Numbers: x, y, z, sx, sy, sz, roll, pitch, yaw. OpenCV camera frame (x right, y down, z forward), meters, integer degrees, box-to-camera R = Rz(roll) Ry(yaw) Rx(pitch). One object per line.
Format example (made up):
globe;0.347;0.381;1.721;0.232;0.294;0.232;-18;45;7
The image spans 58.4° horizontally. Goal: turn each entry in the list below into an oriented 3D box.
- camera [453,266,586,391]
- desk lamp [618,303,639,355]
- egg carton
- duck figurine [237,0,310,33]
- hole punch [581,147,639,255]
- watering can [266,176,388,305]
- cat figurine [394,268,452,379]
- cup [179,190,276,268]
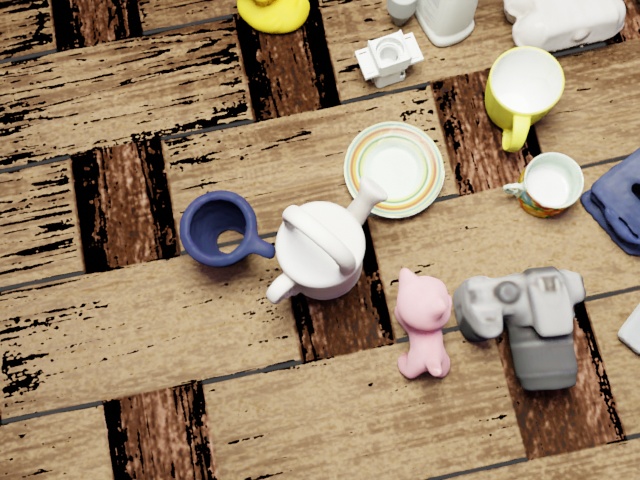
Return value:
camera;0.241;0.105;0.667;0.143;0.101;0.137;-6;78;0
desk lamp;0.464;0.057;0.613;0.118;0.213;0.203;40;82;9
egg carton;0.325;-0.307;0.767;0.150;0.069;0.107;-14;78;-1
duck figurine;-0.066;-0.334;0.775;0.104;0.086;0.077;18;79;5
hole punch;0.396;-0.050;0.700;0.101;0.091;0.108;-37;79;-6
watering can;0.004;0.001;0.648;0.101;0.194;0.173;21;80;6
cat figurine;0.123;0.097;0.663;0.067;0.118;0.128;-6;78;1
cup;-0.104;-0.001;0.702;0.117;0.095;0.092;23;80;6
